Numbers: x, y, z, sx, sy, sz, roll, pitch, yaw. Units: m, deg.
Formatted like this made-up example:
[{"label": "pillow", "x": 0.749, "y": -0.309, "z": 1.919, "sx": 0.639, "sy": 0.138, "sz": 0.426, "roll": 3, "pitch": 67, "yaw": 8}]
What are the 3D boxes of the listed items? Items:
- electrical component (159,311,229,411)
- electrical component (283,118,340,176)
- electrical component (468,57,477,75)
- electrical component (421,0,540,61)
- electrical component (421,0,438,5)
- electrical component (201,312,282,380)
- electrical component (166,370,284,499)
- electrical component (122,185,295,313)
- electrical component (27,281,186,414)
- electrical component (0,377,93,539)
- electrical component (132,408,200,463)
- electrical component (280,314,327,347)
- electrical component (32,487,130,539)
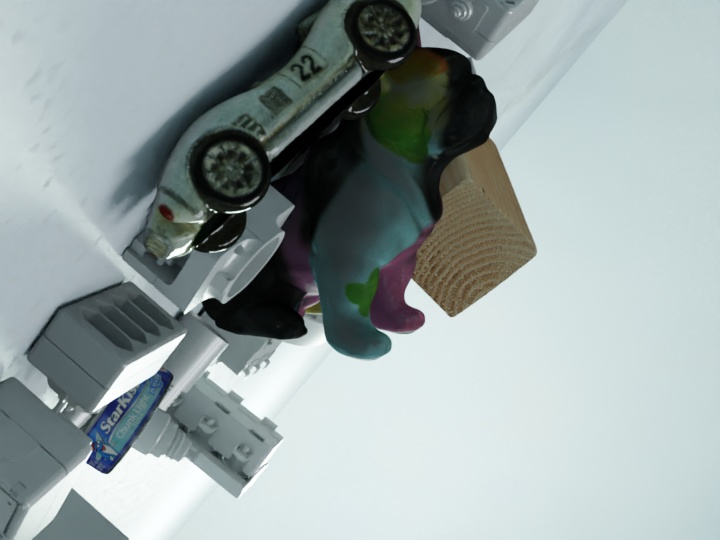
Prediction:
[{"label": "electrical component", "x": -0.145, "y": 0.075, "z": 0.841, "sx": 0.081, "sy": 0.043, "sz": 0.043, "roll": -49, "pitch": 175, "yaw": -3}, {"label": "electrical component", "x": 0.005, "y": -0.091, "z": 0.821, "sx": 0.150, "sy": 0.062, "sz": 0.089, "roll": -49, "pitch": 175, "yaw": -6}, {"label": "electrical component", "x": 0.044, "y": -0.117, "z": 0.751, "sx": 0.081, "sy": 0.043, "sz": 0.043, "roll": -14, "pitch": -178, "yaw": 11}, {"label": "electrical component", "x": 0.086, "y": -0.194, "z": 0.761, "sx": 0.096, "sy": 0.062, "sz": 0.061, "roll": -46, "pitch": 174, "yaw": -38}, {"label": "electrical component", "x": 0.047, "y": -0.182, "z": 0.629, "sx": 0.040, "sy": 0.040, "sz": 0.078, "roll": -53, "pitch": 174, "yaw": 37}, {"label": "electrical component", "x": -0.103, "y": 0.055, "z": 0.955, "sx": 0.078, "sy": 0.063, "sz": 0.121, "roll": -50, "pitch": 175, "yaw": 6}, {"label": "electrical component", "x": -0.136, "y": 0.143, "z": 0.990, "sx": 0.063, "sy": 0.121, "sz": 0.079, "roll": -54, "pitch": 175, "yaw": 11}, {"label": "electrical component", "x": -0.082, "y": -0.019, "z": 0.618, "sx": 0.050, "sy": 0.056, "sz": 0.089, "roll": -53, "pitch": 174, "yaw": 33}, {"label": "electrical component", "x": -0.151, "y": 0.055, "z": 0.610, "sx": 0.075, "sy": 0.047, "sz": 0.083, "roll": -51, "pitch": 175, "yaw": 16}, {"label": "electrical component", "x": -0.193, "y": 0.112, "z": 0.582, "sx": 0.061, "sy": 0.062, "sz": 0.096, "roll": -44, "pitch": 173, "yaw": -49}, {"label": "electrical component", "x": -0.176, "y": 0.144, "z": 0.934, "sx": 0.040, "sy": 0.078, "sz": 0.040, "roll": -56, "pitch": -172, "yaw": 12}, {"label": "electrical component", "x": -0.048, "y": 0.012, "z": 0.895, "sx": 0.108, "sy": 0.108, "sz": 0.060, "roll": -45, "pitch": 179, "yaw": -44}, {"label": "electrical component", "x": -0.247, "y": 0.217, "z": 0.740, "sx": 0.061, "sy": 0.089, "sz": 0.150, "roll": -53, "pitch": 174, "yaw": 37}]
